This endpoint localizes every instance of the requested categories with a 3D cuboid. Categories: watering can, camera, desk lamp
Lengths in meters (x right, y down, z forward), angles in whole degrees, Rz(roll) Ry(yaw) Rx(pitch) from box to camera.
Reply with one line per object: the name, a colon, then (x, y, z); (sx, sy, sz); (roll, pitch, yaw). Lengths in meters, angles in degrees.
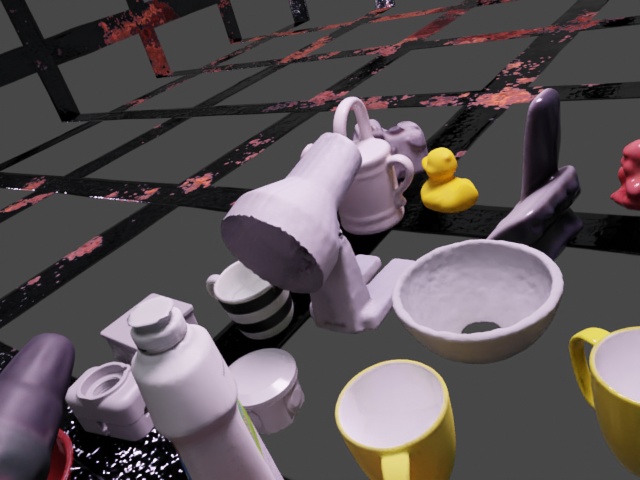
watering can: (0.051, -0.113, 0.848); (0.172, 0.194, 0.101); (-9, 29, 14)
camera: (0.107, -0.171, 1.021); (0.143, 0.101, 0.136); (-16, 28, 2)
desk lamp: (0.006, 0.002, 0.646); (0.117, 0.214, 0.204); (6, 36, 36)

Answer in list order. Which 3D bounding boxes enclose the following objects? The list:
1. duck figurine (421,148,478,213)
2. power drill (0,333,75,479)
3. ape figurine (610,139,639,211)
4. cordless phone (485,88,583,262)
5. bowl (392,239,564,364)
duck figurine: (0.188, -0.094, 0.856); (0.077, 0.086, 0.104); (-25, 29, -15)
power drill: (-0.198, 0.209, 0.391); (0.075, 0.209, 0.229); (-9, 29, 14)
ape figurine: (0.399, -0.083, 0.715); (0.075, 0.092, 0.078); (9, 38, 39)
cordless phone: (0.247, -0.074, 0.681); (0.093, 0.185, 0.148); (10, 38, 40)
bowl: (0.161, 0.072, 0.584); (0.167, 0.075, 0.167); (-13, 28, 7)
